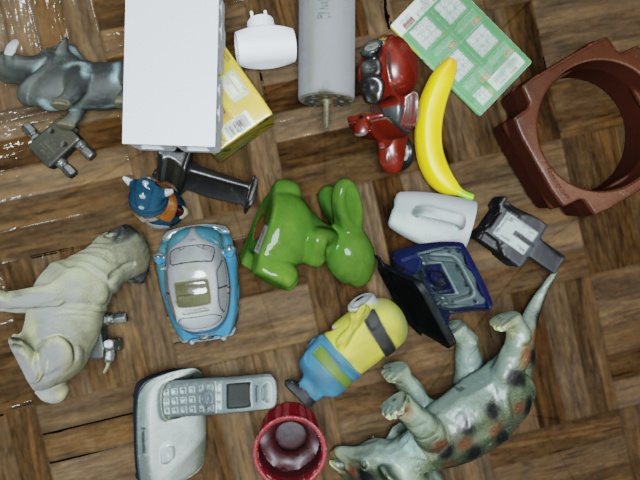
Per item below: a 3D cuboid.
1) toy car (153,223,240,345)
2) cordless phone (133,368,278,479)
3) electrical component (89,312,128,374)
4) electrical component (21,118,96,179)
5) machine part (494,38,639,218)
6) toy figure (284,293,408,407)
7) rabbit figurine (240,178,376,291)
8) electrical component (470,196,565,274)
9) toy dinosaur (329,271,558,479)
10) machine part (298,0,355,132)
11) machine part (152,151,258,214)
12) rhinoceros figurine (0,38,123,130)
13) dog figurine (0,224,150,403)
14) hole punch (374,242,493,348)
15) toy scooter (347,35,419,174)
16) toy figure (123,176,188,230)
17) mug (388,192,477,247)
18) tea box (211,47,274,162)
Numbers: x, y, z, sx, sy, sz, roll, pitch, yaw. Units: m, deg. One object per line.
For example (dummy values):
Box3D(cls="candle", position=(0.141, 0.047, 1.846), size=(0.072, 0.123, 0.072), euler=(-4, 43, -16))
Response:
Box3D(cls="toy car", position=(-0.160, 0.058, 0.694), size=(0.109, 0.103, 0.161), euler=(-5, 89, -2))
Box3D(cls="cordless phone", position=(-0.147, 0.240, 0.709), size=(0.184, 0.089, 0.146), euler=(-2, 91, -7))
Box3D(cls="electrical component", position=(-0.311, 0.135, 0.714), size=(0.102, 0.045, 0.078), euler=(1, 92, -3))
Box3D(cls="electrical component", position=(-0.352, -0.131, 0.721), size=(0.094, 0.021, 0.063), euler=(45, 88, -2))
Box3D(cls="machine part", position=(0.359, -0.147, 0.729), size=(0.201, 0.087, 0.201), euler=(-31, 94, -2))
Box3D(cls="toy figure", position=(0.037, 0.149, 0.718), size=(0.089, 0.082, 0.180), euler=(45, 84, -14))
Box3D(cls="rabbit figurine", position=(-0.001, -0.002, 0.714), size=(0.170, 0.121, 0.159), euler=(20, 82, -21))
Box3D(cls="electrical component", position=(0.276, -0.001, 0.744), size=(0.119, 0.048, 0.075), euler=(31, 90, -3))
Box3D(cls="toy dinosaur", position=(0.200, 0.219, 0.714), size=(0.405, 0.131, 0.192), euler=(-30, 105, -7))
Box3D(cls="machine part", position=(0.009, -0.267, 0.711), size=(0.079, 0.079, 0.243), euler=(1, 91, -3))
Box3D(cls="machine part", position=(-0.150, -0.080, 0.712), size=(0.139, 0.084, 0.039), euler=(19, 56, -15))
Box3D(cls="rhinoceros figurine", position=(-0.315, -0.205, 0.689), size=(0.190, 0.073, 0.112), euler=(3, 76, -9))
Box3D(cls="dog figurine", position=(-0.285, 0.085, 0.670), size=(0.190, 0.121, 0.172), euler=(-23, 101, -28))
Box3D(cls="hole punch", position=(0.147, 0.062, 0.698), size=(0.092, 0.116, 0.142), euler=(-40, 113, -14))
Box3D(cls="toy scooter", position=(0.078, -0.177, 0.687), size=(0.075, 0.135, 0.183), euler=(-1, 94, 32))
Box3D(cls="toy figure", position=(-0.201, -0.045, 0.664), size=(0.064, 0.154, 0.057), euler=(-11, 89, -4))
Box3D(cls="mug", position=(0.146, -0.026, 0.712), size=(0.107, 0.109, 0.080), euler=(15, 92, 9))
Box3D(cls="tea box", position=(-0.147, -0.201, 0.708), size=(0.098, 0.068, 0.169), euler=(-34, 91, -3))
